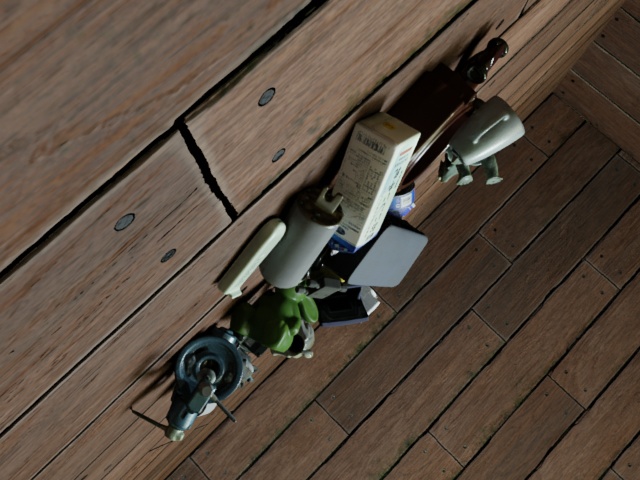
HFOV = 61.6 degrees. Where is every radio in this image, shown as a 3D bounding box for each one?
[{"bbox_3d":[0.112,0.018,1.017,0.131,0.073,0.229,-57,152,13],"label":"radio"}]

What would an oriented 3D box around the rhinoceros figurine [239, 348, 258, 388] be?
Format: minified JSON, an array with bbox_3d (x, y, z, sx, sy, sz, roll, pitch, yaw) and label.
[{"bbox_3d":[-0.192,0.280,1.201,0.073,0.112,0.190,-41,177,-9],"label":"rhinoceros figurine"}]

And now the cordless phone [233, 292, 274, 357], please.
[{"bbox_3d":[-0.125,0.181,1.226,0.146,0.089,0.184,-46,-179,1],"label":"cordless phone"}]

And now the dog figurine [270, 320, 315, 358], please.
[{"bbox_3d":[-0.051,0.223,1.393,0.121,0.172,0.190,-38,166,20],"label":"dog figurine"}]

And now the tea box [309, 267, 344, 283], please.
[{"bbox_3d":[0.026,0.040,1.119,0.068,0.098,0.169,-6,180,14],"label":"tea box"}]

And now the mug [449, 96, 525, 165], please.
[{"bbox_3d":[0.267,-0.171,0.875,0.107,0.081,0.109,-39,177,11],"label":"mug"}]

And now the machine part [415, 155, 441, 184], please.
[{"bbox_3d":[0.211,-0.167,1.211,0.179,0.056,0.179,-45,170,-10],"label":"machine part"}]

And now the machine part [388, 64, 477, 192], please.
[{"bbox_3d":[0.168,-0.180,0.910,0.201,0.087,0.201,-46,168,6],"label":"machine part"}]

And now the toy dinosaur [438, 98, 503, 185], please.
[{"bbox_3d":[0.340,-0.247,1.221,0.131,0.192,0.404,-12,155,5],"label":"toy dinosaur"}]

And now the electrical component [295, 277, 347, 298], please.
[{"bbox_3d":[0.004,0.092,1.019,0.094,0.021,0.063,10,149,-36],"label":"electrical component"}]

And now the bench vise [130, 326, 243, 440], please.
[{"bbox_3d":[-0.216,0.260,0.941,0.223,0.129,0.240,-51,-171,-11],"label":"bench vise"}]

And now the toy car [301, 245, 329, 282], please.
[{"bbox_3d":[-0.002,-0.003,0.970,0.201,0.056,0.073,-59,165,27],"label":"toy car"}]

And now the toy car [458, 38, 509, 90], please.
[{"bbox_3d":[0.270,-0.289,0.977,0.089,0.053,0.202,-47,175,-18],"label":"toy car"}]

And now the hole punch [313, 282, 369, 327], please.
[{"bbox_3d":[0.040,0.130,1.151,0.142,0.092,0.116,-9,-178,-9],"label":"hole punch"}]

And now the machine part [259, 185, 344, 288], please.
[{"bbox_3d":[-0.033,0.001,0.838,0.079,0.079,0.243,-35,167,-44],"label":"machine part"}]

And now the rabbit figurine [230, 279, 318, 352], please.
[{"bbox_3d":[-0.065,0.129,1.054,0.159,0.121,0.170,36,75,-53],"label":"rabbit figurine"}]
